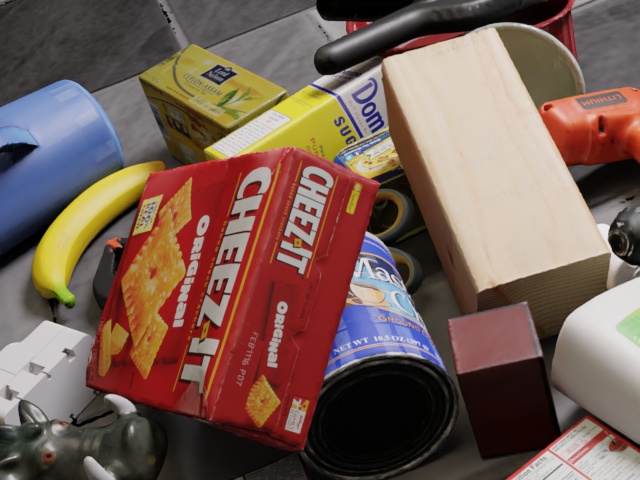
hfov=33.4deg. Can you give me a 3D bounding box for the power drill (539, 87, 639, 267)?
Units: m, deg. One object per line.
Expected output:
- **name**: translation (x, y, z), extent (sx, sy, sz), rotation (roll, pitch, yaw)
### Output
- **power drill**: translation (0.234, -0.045, 0.754), extent (0.184, 0.057, 0.188), rotation (-10, 33, -26)

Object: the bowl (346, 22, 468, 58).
- **bowl**: translation (0.109, -0.207, 1.052), extent (0.162, 0.055, 0.162), rotation (-12, 37, 9)

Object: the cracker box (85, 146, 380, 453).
- **cracker box**: translation (-0.067, 0.034, 0.681), extent (0.214, 0.072, 0.164), rotation (-3, 69, 60)

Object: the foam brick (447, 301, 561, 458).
- **foam brick**: translation (0.113, 0.086, 0.652), extent (0.051, 0.078, 0.053), rotation (-14, 35, 9)

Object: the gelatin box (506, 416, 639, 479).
- **gelatin box**: translation (0.156, 0.147, 0.594), extent (0.073, 0.030, 0.089), rotation (-34, 38, -18)

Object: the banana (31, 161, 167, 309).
- **banana**: translation (-0.205, -0.009, 0.954), extent (0.070, 0.037, 0.197), rotation (14, 46, 12)

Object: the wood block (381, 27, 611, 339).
- **wood block**: translation (0.117, -0.037, 0.744), extent (0.090, 0.091, 0.206), rotation (-17, 56, -2)

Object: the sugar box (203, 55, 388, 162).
- **sugar box**: translation (-0.005, -0.077, 0.902), extent (0.176, 0.093, 0.048), rotation (-34, 39, -19)

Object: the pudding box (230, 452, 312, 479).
- **pudding box**: translation (-0.034, 0.186, 0.620), extent (0.090, 0.039, 0.113), rotation (-22, 34, -5)

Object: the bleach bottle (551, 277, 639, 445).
- **bleach bottle**: translation (0.249, 0.109, 0.573), extent (0.102, 0.068, 0.251), rotation (-18, 36, -33)

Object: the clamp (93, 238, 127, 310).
- **clamp**: translation (-0.126, 0.038, 0.852), extent (0.120, 0.039, 0.172), rotation (-24, 36, -9)

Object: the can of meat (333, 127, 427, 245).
- **can of meat**: translation (0.069, -0.052, 0.869), extent (0.102, 0.057, 0.084), rotation (-25, 35, -9)

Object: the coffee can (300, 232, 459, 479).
- **coffee can**: translation (0.019, 0.070, 0.692), extent (0.103, 0.103, 0.140), rotation (-20, 36, -2)

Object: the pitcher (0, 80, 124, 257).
- **pitcher**: translation (-0.301, -0.051, 0.964), extent (0.242, 0.145, 0.149), rotation (-34, 37, -25)

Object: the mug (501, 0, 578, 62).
- **mug**: translation (0.188, -0.182, 0.962), extent (0.093, 0.081, 0.117), rotation (-5, 38, 18)

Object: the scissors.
- **scissors**: translation (-0.005, 0.001, 0.827), extent (0.202, 0.016, 0.096), rotation (9, 80, 36)

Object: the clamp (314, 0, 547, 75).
- **clamp**: translation (0.089, -0.193, 0.915), extent (0.210, 0.036, 0.164), rotation (-8, 30, 13)
